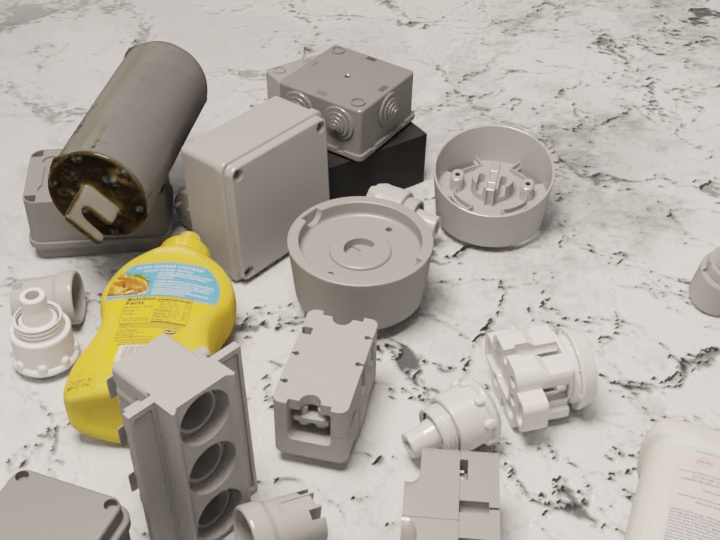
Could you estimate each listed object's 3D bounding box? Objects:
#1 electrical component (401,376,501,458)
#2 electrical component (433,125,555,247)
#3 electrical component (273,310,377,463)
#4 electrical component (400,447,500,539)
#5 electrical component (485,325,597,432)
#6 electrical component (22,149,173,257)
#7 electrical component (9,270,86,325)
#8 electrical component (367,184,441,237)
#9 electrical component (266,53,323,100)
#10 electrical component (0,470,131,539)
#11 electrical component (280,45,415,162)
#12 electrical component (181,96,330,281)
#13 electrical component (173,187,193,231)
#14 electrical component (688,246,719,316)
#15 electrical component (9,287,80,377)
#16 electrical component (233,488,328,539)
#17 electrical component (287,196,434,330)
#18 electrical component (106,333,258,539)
[{"bbox_3d":[0.058,0.101,0.702,0.062,0.048,0.048,-24,45,-18],"label":"electrical component"},{"bbox_3d":[0.109,-0.067,0.891,0.099,0.064,0.099,1,39,0],"label":"electrical component"},{"bbox_3d":[-0.022,0.079,0.717,0.050,0.055,0.089,9,40,10],"label":"electrical component"},{"bbox_3d":[0.052,0.153,0.632,0.056,0.050,0.089,4,40,4],"label":"electrical component"},{"bbox_3d":[0.124,0.070,0.730,0.057,0.058,0.078,-10,40,-9],"label":"electrical component"},{"bbox_3d":[-0.211,-0.056,0.878,0.113,0.057,0.078,-4,40,-6],"label":"electrical component"},{"bbox_3d":[-0.231,0.022,0.797,0.046,0.040,0.040,-5,39,1],"label":"electrical component"},{"bbox_3d":[0.035,-0.044,0.878,0.062,0.043,0.043,19,43,19],"label":"electrical component"},{"bbox_3d":[-0.033,-0.163,1.018,0.100,0.048,0.099,-21,44,-25],"label":"electrical component"},{"bbox_3d":[-0.184,0.175,0.596,0.078,0.057,0.113,14,41,15],"label":"electrical component"},{"bbox_3d":[-0.011,-0.145,0.913,0.100,0.048,0.100,24,44,25],"label":"electrical component"},{"bbox_3d":[-0.080,-0.065,0.851,0.056,0.108,0.109,27,46,32],"label":"electrical component"},{"bbox_3d":[-0.120,-0.063,0.901,0.040,0.040,0.078,23,45,25],"label":"electrical component"},{"bbox_3d":[0.275,0.001,0.805,0.040,0.078,0.040,2,54,-3],"label":"electrical component"},{"bbox_3d":[-0.225,0.041,0.755,0.048,0.062,0.048,1,39,0],"label":"electrical component"},{"bbox_3d":[-0.047,0.153,0.640,0.046,0.040,0.040,-13,41,-26],"label":"electrical component"},{"bbox_3d":[0.000,0.000,0.810,0.108,0.060,0.108,0,39,0],"label":"electrical component"},{"bbox_3d":[-0.105,0.103,0.635,0.063,0.121,0.079,29,47,34],"label":"electrical component"}]
